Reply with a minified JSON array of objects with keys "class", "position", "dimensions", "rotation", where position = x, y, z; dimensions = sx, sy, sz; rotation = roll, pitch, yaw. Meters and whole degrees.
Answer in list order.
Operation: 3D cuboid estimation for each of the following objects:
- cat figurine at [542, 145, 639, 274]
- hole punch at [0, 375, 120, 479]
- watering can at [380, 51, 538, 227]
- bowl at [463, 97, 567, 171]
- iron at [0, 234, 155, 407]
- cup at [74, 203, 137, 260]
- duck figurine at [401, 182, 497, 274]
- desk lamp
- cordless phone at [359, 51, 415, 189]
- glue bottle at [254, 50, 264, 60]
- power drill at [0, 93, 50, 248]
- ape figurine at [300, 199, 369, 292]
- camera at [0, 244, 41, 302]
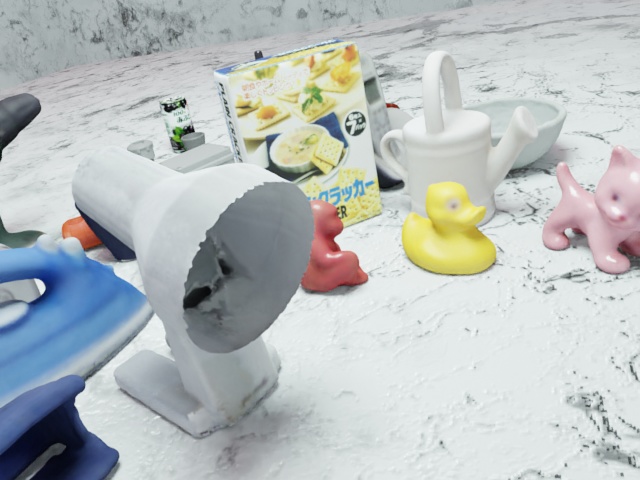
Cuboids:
[{"class":"cat figurine","position":[0.272,-0.038,0.535],"dimensions":[0.067,0.118,0.127],"rotation":[-23,29,-22]},{"class":"hole punch","position":[-0.216,0.147,0.394],"dimensions":[0.100,0.091,0.109],"rotation":[5,31,29]},{"class":"watering can","position":[0.152,-0.117,0.651],"dimensions":[0.172,0.194,0.101],"rotation":[-6,27,10]},{"class":"bowl","position":[0.251,-0.139,0.791],"dimensions":[0.167,0.075,0.167],"rotation":[-9,27,5]},{"class":"iron","position":[-0.281,0.068,0.518],"dimensions":[0.118,0.142,0.259],"rotation":[16,37,43]},{"class":"cup","position":[-0.254,-0.030,0.752],"dimensions":[0.091,0.095,0.118],"rotation":[-5,27,13]},{"class":"duck figurine","position":[0.129,-0.019,0.590],"dimensions":[0.078,0.086,0.104],"rotation":[-32,33,-35]},{"class":"desk lamp","position":[-0.097,0.037,0.426],"dimensions":[0.202,0.214,0.118],"rotation":[12,35,38]},{"class":"cordless phone","position":[0.093,-0.179,0.809],"dimensions":[0.093,0.185,0.148],"rotation":[8,32,33]},{"class":"glue bottle","position":[-0.098,-0.265,1.067],"dimensions":[0.078,0.173,0.037],"rotation":[1,29,23]},{"class":"power drill","position":[-0.460,-0.073,0.792],"dimensions":[0.075,0.209,0.230],"rotation":[10,34,37]},{"class":"ape figurine","position":[0.005,0.002,0.590],"dimensions":[0.076,0.092,0.077],"rotation":[-10,27,3]},{"class":"camera","position":[-0.423,0.055,0.646],"dimensions":[0.136,0.101,0.143],"rotation":[8,33,34]}]
